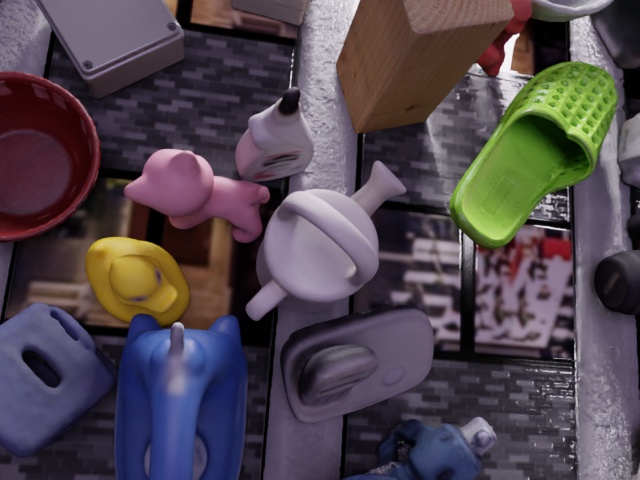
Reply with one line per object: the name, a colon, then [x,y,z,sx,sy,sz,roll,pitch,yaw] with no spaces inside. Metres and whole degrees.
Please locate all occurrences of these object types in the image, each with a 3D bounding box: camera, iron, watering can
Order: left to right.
iron: [-0.118,0.188,0.470,0.119,0.141,0.258,1,78,-10]
watering can: [0.003,0.000,0.503,0.101,0.194,0.173,24,76,-4]
camera: [0.374,0.026,0.613,0.137,0.100,0.143,-2,79,-10]

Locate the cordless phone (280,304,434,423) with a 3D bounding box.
cordless phone: [0.043,0.105,0.493,0.148,0.185,0.094,-19,82,-13]

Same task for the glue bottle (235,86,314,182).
glue bottle: [-0.037,-0.098,0.527,0.078,0.173,0.037,-17,82,-13]

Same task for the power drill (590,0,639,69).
power drill: [0.403,-0.281,0.625,0.076,0.208,0.229,-25,84,-14]

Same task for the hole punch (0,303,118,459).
hole punch: [-0.241,0.114,0.489,0.108,0.091,0.101,46,75,1]

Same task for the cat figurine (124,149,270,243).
cat figurine: [-0.108,-0.047,0.532,0.128,0.117,0.067,9,77,-8]

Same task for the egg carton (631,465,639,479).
egg carton: [0.365,0.265,0.578,0.107,0.069,0.150,24,76,-4]

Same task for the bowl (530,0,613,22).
bowl: [0.269,-0.324,0.679,0.167,0.074,0.167,2,78,-10]

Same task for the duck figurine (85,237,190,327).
duck figurine: [-0.169,0.034,0.521,0.104,0.086,0.077,37,75,-1]

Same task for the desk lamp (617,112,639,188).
desk lamp: [0.408,-0.131,0.592,0.203,0.213,0.118,20,76,-5]

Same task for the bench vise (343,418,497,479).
bench vise: [0.064,0.217,0.456,0.121,0.219,0.207,33,75,-2]

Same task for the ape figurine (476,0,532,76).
ape figurine: [0.202,-0.240,0.641,0.078,0.092,0.076,-37,87,-15]
